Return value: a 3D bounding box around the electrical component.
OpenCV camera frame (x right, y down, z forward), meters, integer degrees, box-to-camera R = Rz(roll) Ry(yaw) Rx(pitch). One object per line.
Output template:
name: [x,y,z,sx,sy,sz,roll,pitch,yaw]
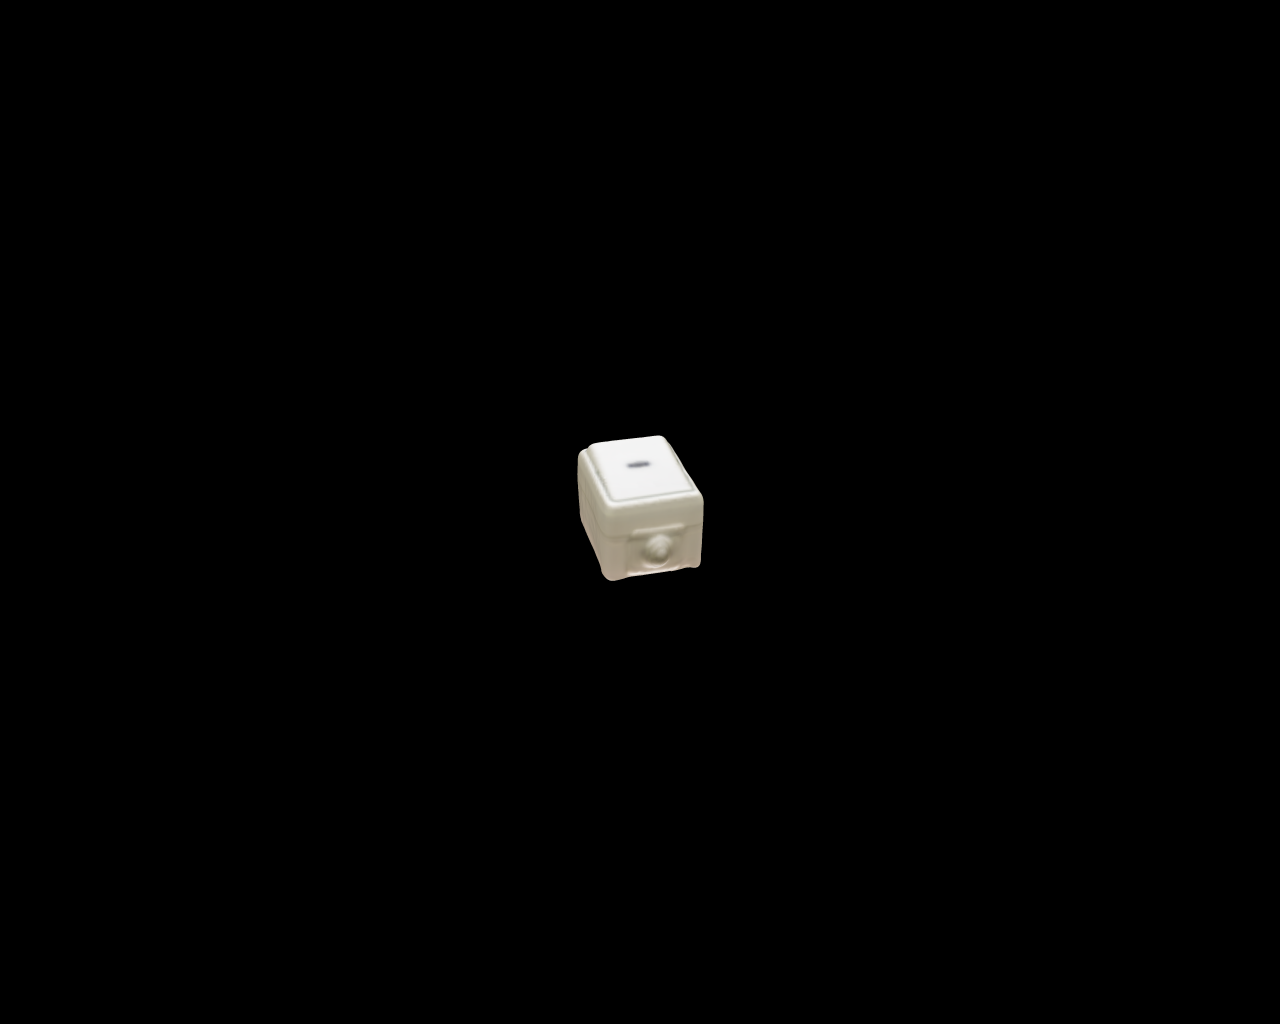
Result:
electrical component: [0.001,-0.003,0.650,0.062,0.061,0.096,-8,31,-13]
